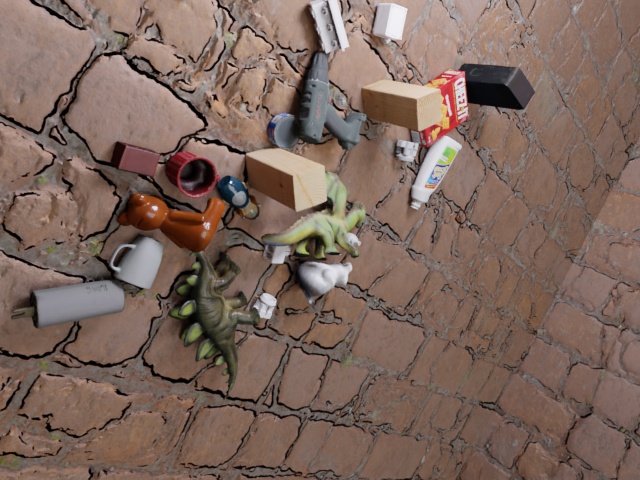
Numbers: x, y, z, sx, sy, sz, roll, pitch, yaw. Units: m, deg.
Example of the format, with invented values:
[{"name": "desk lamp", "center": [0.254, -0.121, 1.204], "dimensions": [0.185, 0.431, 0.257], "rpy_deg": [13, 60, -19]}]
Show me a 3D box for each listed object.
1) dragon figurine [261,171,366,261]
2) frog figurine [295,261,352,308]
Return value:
[{"name": "dragon figurine", "center": [0.004, -0.071, 1.416], "dimensions": [0.122, 0.245, 0.408], "rpy_deg": [-6, -14, 39]}, {"name": "frog figurine", "center": [0.015, 0.098, 1.463], "dimensions": [0.160, 0.122, 0.138], "rpy_deg": [-32, 8, -5]}]
